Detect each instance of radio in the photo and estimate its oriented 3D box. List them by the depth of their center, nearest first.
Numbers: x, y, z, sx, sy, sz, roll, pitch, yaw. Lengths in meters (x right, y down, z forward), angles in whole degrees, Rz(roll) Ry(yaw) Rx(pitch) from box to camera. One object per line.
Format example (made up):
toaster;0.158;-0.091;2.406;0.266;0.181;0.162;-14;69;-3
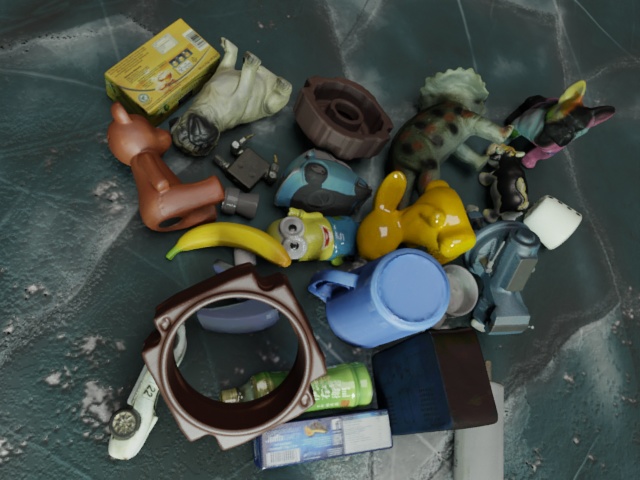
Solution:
radio;0.153;0.210;0.780;0.073;0.229;0.131;-1;69;-19

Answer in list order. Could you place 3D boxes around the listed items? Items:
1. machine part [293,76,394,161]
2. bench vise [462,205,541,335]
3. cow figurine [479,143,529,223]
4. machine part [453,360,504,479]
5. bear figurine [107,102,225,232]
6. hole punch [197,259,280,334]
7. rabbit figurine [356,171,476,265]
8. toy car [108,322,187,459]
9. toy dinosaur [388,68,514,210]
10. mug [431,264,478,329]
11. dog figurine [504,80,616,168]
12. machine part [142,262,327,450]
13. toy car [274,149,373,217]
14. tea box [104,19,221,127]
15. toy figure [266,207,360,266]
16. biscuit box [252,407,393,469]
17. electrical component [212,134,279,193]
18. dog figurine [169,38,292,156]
machine part;0.040;-0.212;0.939;0.179;0.056;0.179;17;45;-18
bench vise;0.295;0.038;0.927;0.129;0.223;0.241;-9;42;-4
cow figurine;0.353;-0.121;1.019;0.068;0.098;0.167;3;72;-10
machine part;0.253;0.312;0.859;0.079;0.079;0.243;13;70;-13
bear figurine;-0.242;-0.114;0.822;0.132;0.120;0.196;-16;73;-25
hole punch;-0.115;0.099;0.787;0.116;0.142;0.092;21;66;4
rabbit figurine;0.136;-0.027;0.845;0.173;0.122;0.162;-17;88;-3
toy car;-0.233;0.199;0.744;0.056;0.073;0.201;23;68;-6
toy dinosaur;0.203;-0.169;0.983;0.192;0.131;0.405;42;70;12
mug;0.197;0.102;0.893;0.081;0.107;0.109;25;72;-8
dog figurine;0.456;-0.235;1.023;0.108;0.219;0.191;42;66;-5
machine part;-0.106;0.146;0.690;0.201;0.087;0.200;-25;101;-4
toy car;0.003;-0.101;0.903;0.161;0.109;0.103;7;53;-25
tea box;-0.258;-0.273;0.891;0.098;0.068;0.169;44;67;0
toy figure;-0.001;0.001;0.879;0.180;0.089;0.082;-4;59;-28
biscuit box;0.002;0.291;0.795;0.203;0.063;0.059;-2;74;-17
electrical component;-0.118;-0.127;0.901;0.102;0.045;0.078;45;65;1
dog figurine;-0.147;-0.213;0.909;0.172;0.121;0.190;25;101;-43
